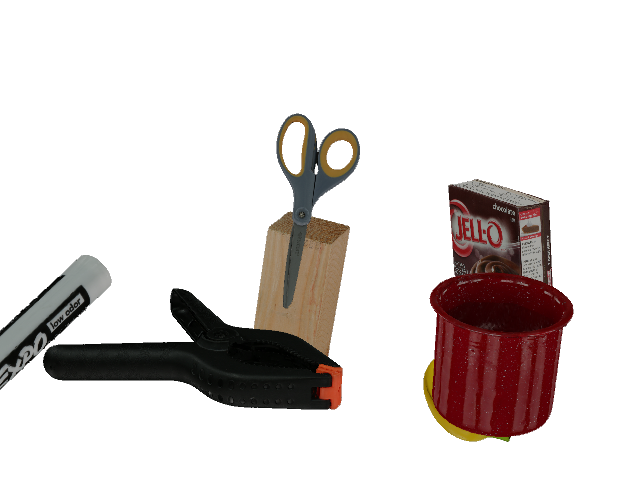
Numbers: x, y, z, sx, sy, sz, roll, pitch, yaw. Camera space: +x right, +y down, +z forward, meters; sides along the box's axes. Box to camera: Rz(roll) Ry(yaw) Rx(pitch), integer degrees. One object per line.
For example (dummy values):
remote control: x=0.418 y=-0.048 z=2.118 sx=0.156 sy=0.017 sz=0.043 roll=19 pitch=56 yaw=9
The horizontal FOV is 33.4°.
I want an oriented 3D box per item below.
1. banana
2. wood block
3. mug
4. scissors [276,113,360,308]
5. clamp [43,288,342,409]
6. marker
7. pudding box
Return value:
banana: x=0.158 y=0.189 z=1.276 sx=0.069 sy=0.037 sz=0.198 roll=10 pitch=21 yaw=-18
wood block: x=-0.030 y=0.078 z=1.428 sx=0.090 sy=0.206 sz=0.090 roll=14 pitch=21 yaw=13
mug: x=0.117 y=0.072 z=0.724 sx=0.093 sy=0.081 sz=0.117 roll=1 pitch=23 yaw=-1
scissors: x=-0.001 y=-0.034 z=1.096 sx=0.096 sy=0.202 sz=0.016 roll=-5 pitch=-11 yaw=-4
clamp: x=-0.075 y=0.082 z=0.797 sx=0.210 sy=0.036 sz=0.164 roll=9 pitch=20 yaw=21
marker: x=-0.131 y=0.049 z=0.441 sx=0.020 sy=0.020 sz=0.121 roll=0 pitch=36 yaw=39
pudding box: x=0.160 y=-0.001 z=0.959 sx=0.039 sy=0.090 sz=0.114 roll=-15 pitch=18 yaw=-25
